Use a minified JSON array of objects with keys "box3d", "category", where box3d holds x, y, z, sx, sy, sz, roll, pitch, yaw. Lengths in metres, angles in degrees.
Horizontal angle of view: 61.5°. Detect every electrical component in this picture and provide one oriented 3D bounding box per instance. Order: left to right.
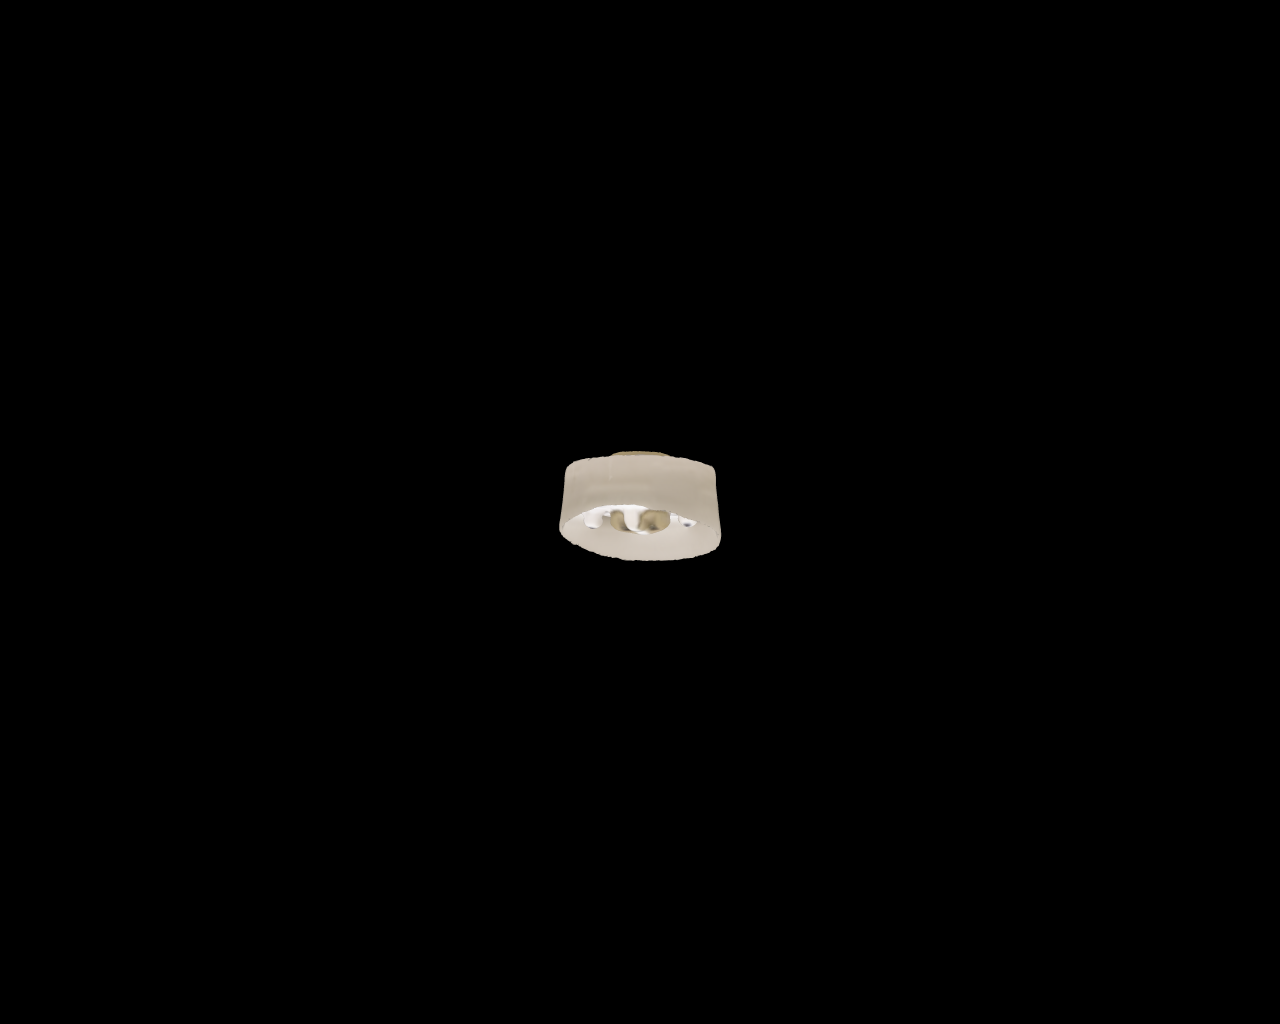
[{"box3d":[0.001,-0.003,0.650,0.099,0.064,0.099,0,-7,0],"category":"electrical component"}]
